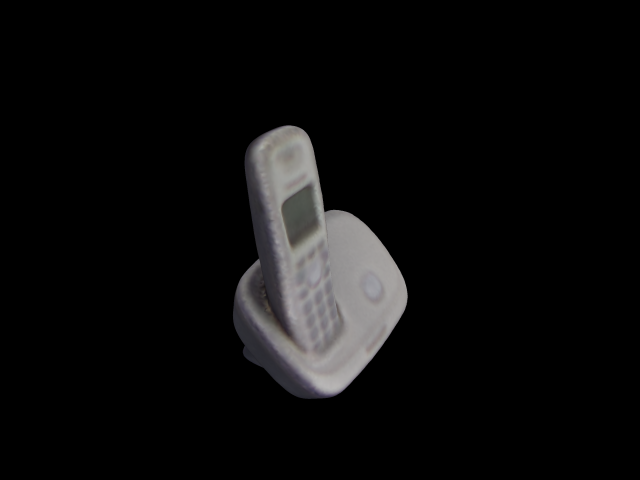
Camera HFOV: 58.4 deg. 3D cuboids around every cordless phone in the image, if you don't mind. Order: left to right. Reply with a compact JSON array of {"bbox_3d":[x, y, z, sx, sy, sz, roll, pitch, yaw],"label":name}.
[{"bbox_3d":[0.004,0.001,0.400,0.094,0.185,0.148,17,36,25],"label":"cordless phone"}]
